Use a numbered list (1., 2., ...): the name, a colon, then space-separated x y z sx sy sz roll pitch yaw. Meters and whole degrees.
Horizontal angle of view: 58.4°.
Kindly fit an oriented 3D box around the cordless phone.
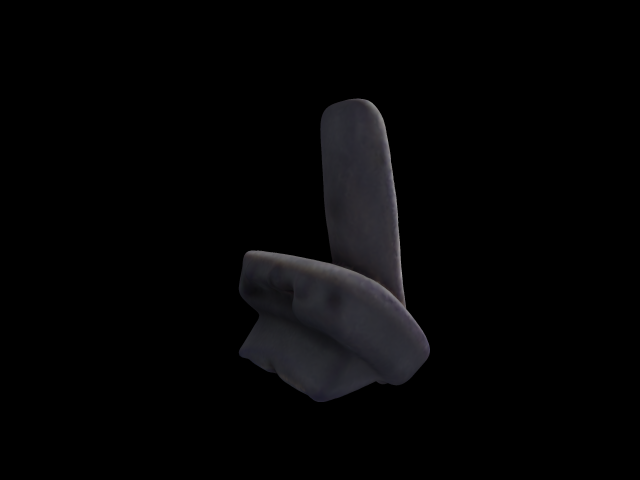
1. cordless phone: 0.004 0.001 0.400 0.094 0.185 0.147 -5 8 -40
